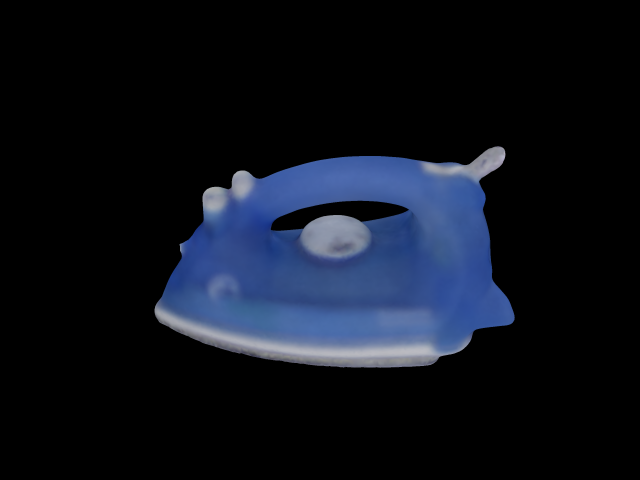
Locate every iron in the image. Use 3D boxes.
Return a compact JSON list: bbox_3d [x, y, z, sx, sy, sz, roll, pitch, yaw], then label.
[{"bbox_3d":[0.004,0.001,0.400,0.258,0.141,0.118,-2,36,-2],"label":"iron"}]
